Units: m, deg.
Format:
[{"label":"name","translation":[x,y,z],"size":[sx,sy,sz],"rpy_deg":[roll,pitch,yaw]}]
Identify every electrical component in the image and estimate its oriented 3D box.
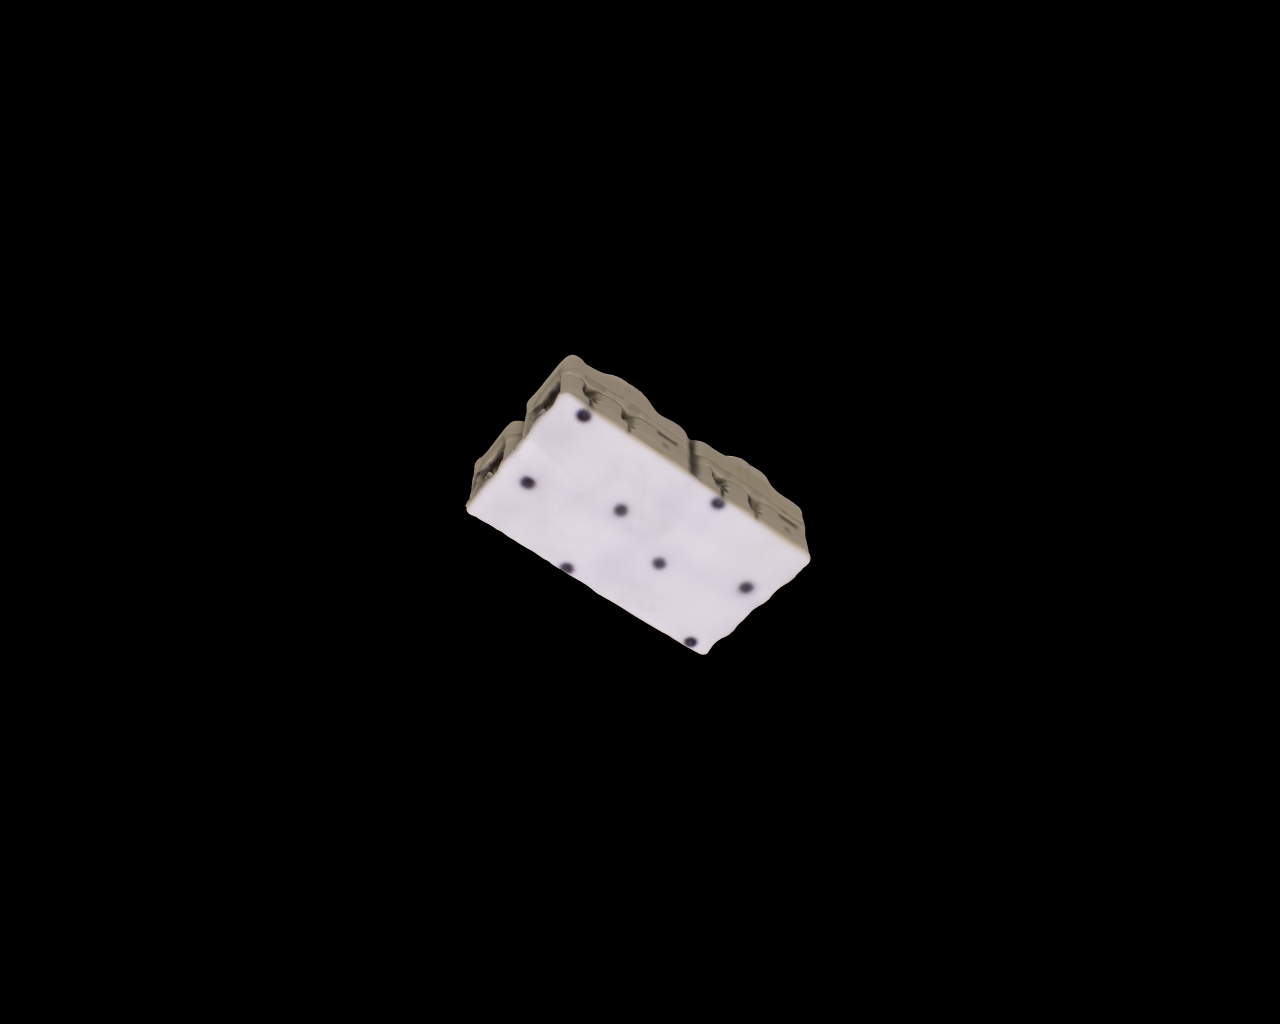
[{"label":"electrical component","translation":[0.001,-0.003,0.650],"size":[0.186,0.105,0.060],"rpy_deg":[33,29,-21]}]
